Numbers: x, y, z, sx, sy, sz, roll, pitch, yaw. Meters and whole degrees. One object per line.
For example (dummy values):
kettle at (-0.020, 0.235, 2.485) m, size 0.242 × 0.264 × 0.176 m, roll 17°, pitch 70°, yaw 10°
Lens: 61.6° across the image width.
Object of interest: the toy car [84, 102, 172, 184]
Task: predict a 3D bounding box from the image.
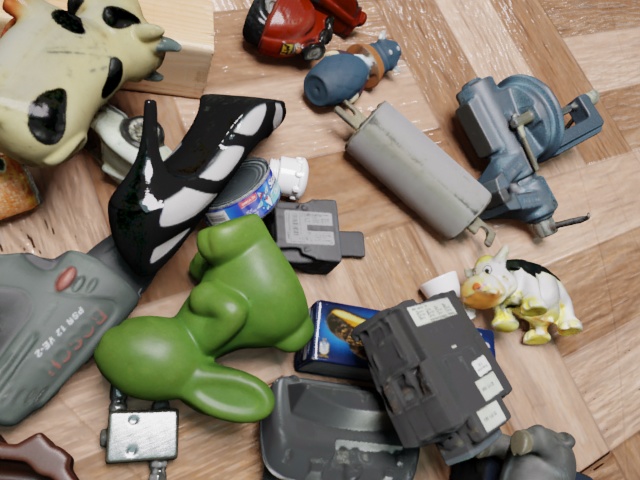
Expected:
toy car at (-0.225, -0.114, 0.522) m, size 0.202 × 0.073 × 0.056 m, roll 34°, pitch 59°, yaw -4°

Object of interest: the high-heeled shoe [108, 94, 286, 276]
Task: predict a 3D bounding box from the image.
high-heeled shoe at (-0.097, -0.062, 0.509) m, size 0.086 × 0.145 × 0.249 m, roll 12°, pitch 18°, yaw 25°

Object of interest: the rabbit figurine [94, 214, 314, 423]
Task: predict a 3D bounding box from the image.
rabbit figurine at (-0.101, 0.084, 0.470) m, size 0.170 × 0.121 × 0.159 m, roll -31°, pitch 92°, yaw -26°

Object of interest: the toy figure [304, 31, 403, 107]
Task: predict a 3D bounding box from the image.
toy figure at (0.045, -0.216, 0.678) m, size 0.058 × 0.064 × 0.154 m, roll 25°, pitch 47°, yaw 35°

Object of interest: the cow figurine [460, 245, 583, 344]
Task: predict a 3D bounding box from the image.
cow figurine at (0.218, 0.051, 0.602) m, size 0.167 × 0.068 × 0.098 m, roll 26°, pitch 48°, yaw -33°

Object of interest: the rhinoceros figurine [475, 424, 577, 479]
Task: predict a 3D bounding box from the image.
rhinoceros figurine at (0.175, 0.249, 0.442) m, size 0.112 × 0.073 × 0.190 m, roll 25°, pitch 58°, yaw -20°

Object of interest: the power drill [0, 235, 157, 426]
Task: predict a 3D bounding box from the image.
power drill at (-0.246, 0.013, 0.435) m, size 0.207 × 0.086 × 0.232 m, roll 44°, pitch 62°, yaw -33°

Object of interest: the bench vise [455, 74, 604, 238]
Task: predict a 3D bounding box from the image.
bench vise at (0.289, -0.126, 0.697) m, size 0.241 × 0.129 × 0.223 m, roll -27°, pitch 78°, yaw -21°

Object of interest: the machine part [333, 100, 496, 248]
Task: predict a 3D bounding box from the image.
machine part at (0.115, -0.082, 0.636) m, size 0.243 × 0.079 × 0.079 m, roll 40°, pitch 60°, yaw 0°

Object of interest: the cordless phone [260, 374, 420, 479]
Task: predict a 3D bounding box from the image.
cordless phone at (0.013, 0.220, 0.478) m, size 0.146 × 0.089 × 0.184 m, roll 13°, pitch 75°, yaw -17°

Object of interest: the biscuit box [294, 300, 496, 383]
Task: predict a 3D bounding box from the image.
biscuit box at (0.079, 0.112, 0.547) m, size 0.203 × 0.059 × 0.063 m, roll 12°, pitch 63°, yaw -16°

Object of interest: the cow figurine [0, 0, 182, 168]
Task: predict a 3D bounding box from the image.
cow figurine at (-0.200, -0.143, 0.445) m, size 0.127 × 0.085 × 0.195 m, roll 29°, pitch 57°, yaw -23°

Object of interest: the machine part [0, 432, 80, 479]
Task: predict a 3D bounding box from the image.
machine part at (-0.241, 0.226, 0.380) m, size 0.179 × 0.056 × 0.179 m, roll 7°, pitch 66°, yaw -16°

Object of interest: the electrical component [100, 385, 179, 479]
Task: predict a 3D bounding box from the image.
electrical component at (-0.154, 0.167, 0.458) m, size 0.063 × 0.021 × 0.094 m, roll 2°, pitch 68°, yaw -20°

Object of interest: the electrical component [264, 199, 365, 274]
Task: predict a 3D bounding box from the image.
electrical component at (-0.001, -0.002, 0.575) m, size 0.119 × 0.047 × 0.075 m, roll 6°, pitch 67°, yaw -16°

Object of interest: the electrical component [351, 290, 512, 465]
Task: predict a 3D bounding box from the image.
electrical component at (0.103, 0.117, 0.463) m, size 0.115 × 0.058 × 0.134 m, roll -3°, pitch 60°, yaw -46°

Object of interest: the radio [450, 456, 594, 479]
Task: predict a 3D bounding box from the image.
radio at (0.173, 0.314, 0.490) m, size 0.131 × 0.073 × 0.229 m, roll 25°, pitch 60°, yaw -8°

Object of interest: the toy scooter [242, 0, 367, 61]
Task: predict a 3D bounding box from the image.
toy scooter at (-0.011, -0.285, 0.680) m, size 0.135 × 0.075 × 0.184 m, roll 26°, pitch 57°, yaw -10°
